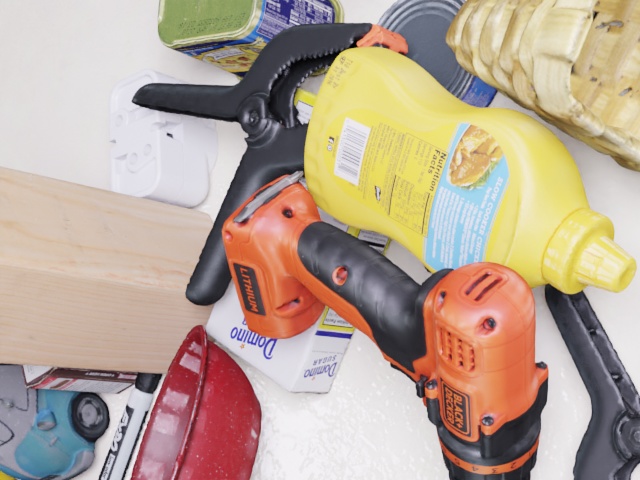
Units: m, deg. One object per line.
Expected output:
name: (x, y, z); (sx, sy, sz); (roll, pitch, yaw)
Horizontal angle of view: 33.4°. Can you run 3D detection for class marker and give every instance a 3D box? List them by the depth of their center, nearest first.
marker: (-0.142, 0.141, 0.794); (0.020, 0.020, 0.121); (27, 99, 40)

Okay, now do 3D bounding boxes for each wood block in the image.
wood block: (-0.159, 0.024, 0.708); (0.091, 0.205, 0.090); (-47, 55, 25)

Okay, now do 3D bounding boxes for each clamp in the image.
clamp: (0.173, 0.091, 0.525); (0.120, 0.039, 0.171); (-13, 79, 44)
clamp: (-0.038, -0.078, 0.673); (0.210, 0.036, 0.164); (-39, 63, 28)

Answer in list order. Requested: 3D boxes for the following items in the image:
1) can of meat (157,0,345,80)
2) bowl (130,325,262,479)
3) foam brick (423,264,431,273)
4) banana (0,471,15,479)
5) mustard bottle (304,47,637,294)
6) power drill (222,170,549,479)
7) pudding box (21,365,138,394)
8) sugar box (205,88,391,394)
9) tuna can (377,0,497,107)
can of meat: (-0.049, -0.148, 0.729); (0.102, 0.083, 0.057); (1, 82, 41)
bowl: (-0.079, 0.139, 0.691); (0.162, 0.055, 0.162); (-161, 90, -77)
foam brick: (0.080, -0.023, 0.617); (0.051, 0.052, 0.078); (-38, 60, 29)
banana: (-0.266, 0.226, 0.875); (0.198, 0.037, 0.070); (46, 128, 37)
mustard bottle: (0.075, -0.025, 0.544); (0.192, 0.058, 0.096); (33, 121, 37)
power drill: (0.037, 0.056, 0.571); (0.188, 0.057, 0.184); (29, 144, 33)
pudding box: (-0.186, 0.057, 0.801); (0.039, 0.089, 0.113); (-35, 61, 28)
sugar box: (-0.004, 0.001, 0.689); (0.093, 0.048, 0.176); (30, 105, 40)
tuna can: (0.069, -0.108, 0.654); (0.086, 0.033, 0.086); (-9, 76, 39)
